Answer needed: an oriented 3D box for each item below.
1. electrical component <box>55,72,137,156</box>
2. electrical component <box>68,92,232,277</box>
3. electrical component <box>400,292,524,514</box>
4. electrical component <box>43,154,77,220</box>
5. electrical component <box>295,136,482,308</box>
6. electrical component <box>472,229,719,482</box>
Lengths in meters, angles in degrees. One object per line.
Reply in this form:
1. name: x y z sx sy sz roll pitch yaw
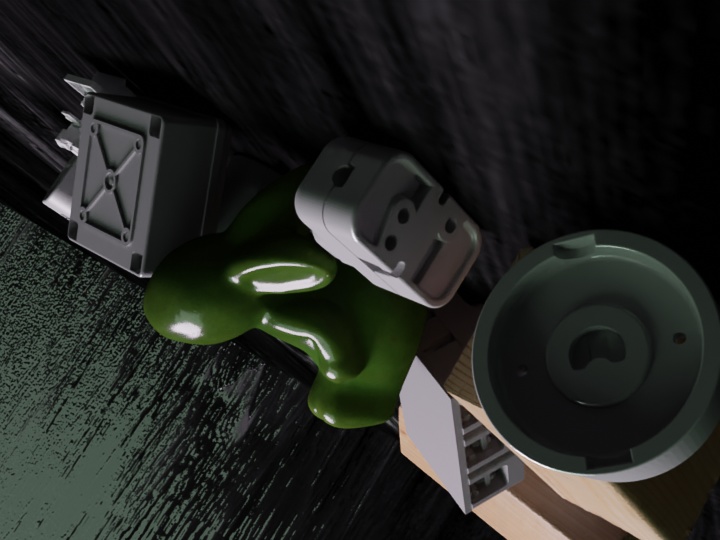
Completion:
1. electrical component: -0.184 -0.104 0.786 0.042 0.063 0.081 23 166 47
2. electrical component: -0.145 -0.059 0.729 0.056 0.108 0.109 0 -164 -42
3. electrical component: 0.075 0.094 0.787 0.089 0.062 0.150 51 162 40
4. electrical component: -0.210 -0.079 0.892 0.059 0.095 0.054 35 169 -19
5. electrical component: 0.013 -0.027 0.581 0.059 0.053 0.095 22 166 46
6. electrical component: 0.111 0.042 0.479 0.108 0.108 0.060 26 174 33
